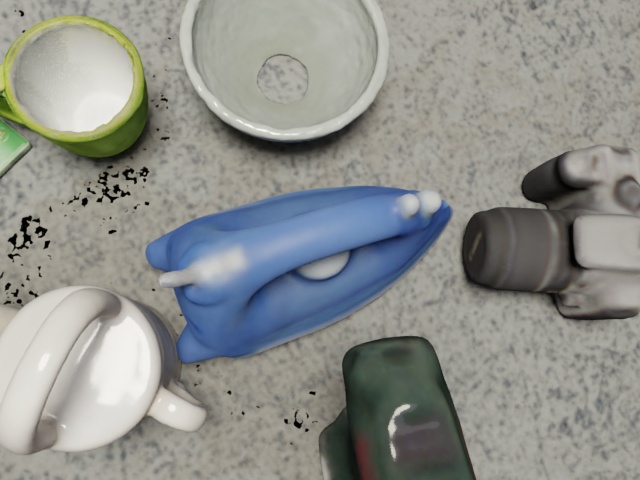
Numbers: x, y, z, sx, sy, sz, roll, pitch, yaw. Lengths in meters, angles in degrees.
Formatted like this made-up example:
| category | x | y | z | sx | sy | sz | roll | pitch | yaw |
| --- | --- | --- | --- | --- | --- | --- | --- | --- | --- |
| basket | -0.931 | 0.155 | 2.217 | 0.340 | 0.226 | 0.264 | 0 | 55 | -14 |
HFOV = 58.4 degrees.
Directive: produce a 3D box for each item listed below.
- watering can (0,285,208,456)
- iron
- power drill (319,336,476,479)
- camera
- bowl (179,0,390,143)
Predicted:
| category | x | y | z | sx | sy | sz | roll | pitch | yaw |
| --- | --- | --- | --- | --- | --- | --- | --- | --- | --- |
| watering can | -0.156 | 0.078 | 0.359 | 0.173 | 0.194 | 0.101 | 4 | 79 | -7 |
| iron | 0.004 | 0.002 | 0.422 | 0.258 | 0.141 | 0.118 | -20 | 82 | -11 |
| power drill | 0.053 | 0.177 | 0.361 | 0.076 | 0.208 | 0.229 | -9 | 81 | -9 |
| camera | 0.195 | -0.009 | 0.471 | 0.137 | 0.100 | 0.143 | 3 | 79 | -7 |
| bowl | -0.030 | -0.151 | 0.481 | 0.167 | 0.074 | 0.167 | 1 | 79 | -7 |
